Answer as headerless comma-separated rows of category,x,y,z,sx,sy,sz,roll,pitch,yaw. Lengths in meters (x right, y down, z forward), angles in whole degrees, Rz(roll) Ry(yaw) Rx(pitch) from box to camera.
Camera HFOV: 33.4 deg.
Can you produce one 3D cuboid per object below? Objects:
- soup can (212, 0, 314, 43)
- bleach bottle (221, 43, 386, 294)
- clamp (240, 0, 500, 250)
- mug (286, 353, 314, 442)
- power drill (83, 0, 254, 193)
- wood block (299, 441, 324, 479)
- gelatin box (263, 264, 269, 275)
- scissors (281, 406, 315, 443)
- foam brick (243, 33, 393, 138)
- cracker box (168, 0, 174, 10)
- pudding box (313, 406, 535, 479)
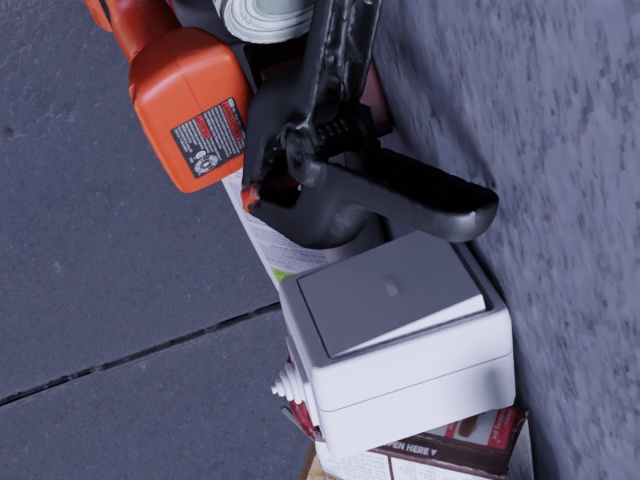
soup can,-0.026,-0.141,0.436,0.068,0.068,0.102,83,166,-71
bleach bottle,-0.005,0.001,0.686,0.103,0.068,0.251,14,134,42
clamp,0.004,-0.051,0.431,0.172,0.039,0.120,-13,89,62
mug,0.036,0.070,0.549,0.117,0.093,0.081,46,164,15
power drill,-0.098,-0.129,0.546,0.188,0.057,0.184,60,177,27
wood block,0.033,0.189,0.837,0.206,0.091,0.090,96,-166,-80
gelatin box,-0.027,-0.022,0.935,0.030,0.073,0.089,-119,9,-71
scissors,0.060,0.167,0.597,0.202,0.016,0.096,41,177,23
foam brick,-0.003,-0.077,0.535,0.078,0.053,0.051,-122,13,-69
cracker box,-0.071,-0.135,0.979,0.213,0.072,0.164,74,174,-51
pudding box,0.051,0.113,0.487,0.113,0.090,0.039,73,-147,-47
